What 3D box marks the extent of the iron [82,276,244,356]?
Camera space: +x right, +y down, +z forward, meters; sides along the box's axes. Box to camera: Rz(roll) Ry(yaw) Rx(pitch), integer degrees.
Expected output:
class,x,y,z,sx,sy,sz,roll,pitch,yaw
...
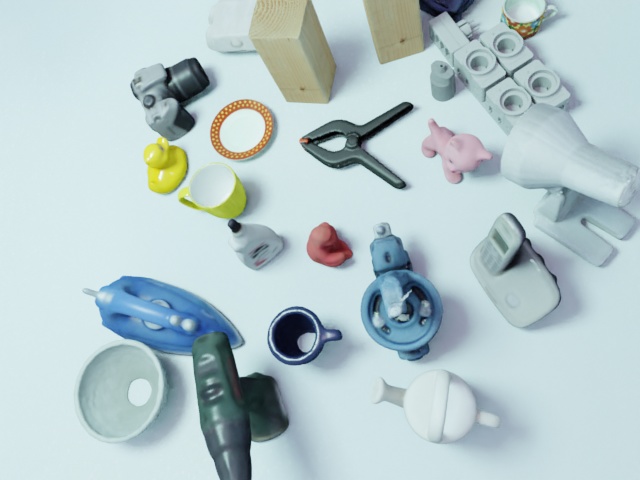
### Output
class,x,y,z,sx,sy,sz,roll,pitch,yaw
iron,-0.266,0.127,0.963,0.257,0.142,0.119,13,77,17

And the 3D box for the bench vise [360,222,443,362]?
class,x,y,z,sx,sy,sz,roll,pitch,yaw
bench vise,0.099,0.071,0.848,0.121,0.220,0.207,-32,68,3

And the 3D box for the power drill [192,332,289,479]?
class,x,y,z,sx,sy,sz,roll,pitch,yaw
power drill,-0.117,0.254,0.851,0.075,0.209,0.229,-25,69,6

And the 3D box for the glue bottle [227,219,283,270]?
class,x,y,z,sx,sy,sz,roll,pitch,yaw
glue bottle,-0.118,-0.001,0.949,0.078,0.173,0.037,-43,68,-1

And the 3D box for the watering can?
class,x,y,z,sx,sy,sz,roll,pitch,yaw
watering can,0.159,0.232,0.797,0.172,0.194,0.101,-11,71,10

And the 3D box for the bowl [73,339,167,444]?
class,x,y,z,sx,sy,sz,roll,pitch,yaw
bowl,-0.325,0.256,0.974,0.167,0.075,0.167,-4,72,13

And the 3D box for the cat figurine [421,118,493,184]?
class,x,y,z,sx,sy,sz,roll,pitch,yaw
cat figurine,0.221,-0.152,0.942,0.067,0.118,0.127,-40,68,0

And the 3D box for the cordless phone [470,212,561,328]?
class,x,y,z,sx,sy,sz,roll,pitch,yaw
cordless phone,0.286,0.042,0.830,0.094,0.185,0.147,-34,68,2

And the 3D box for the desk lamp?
class,x,y,z,sx,sy,sz,roll,pitch,yaw
desk lamp,0.369,-0.083,0.833,0.202,0.214,0.118,38,85,21

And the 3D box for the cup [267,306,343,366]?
class,x,y,z,sx,sy,sz,roll,pitch,yaw
cup,-0.015,0.158,0.917,0.117,0.095,0.092,-4,72,13

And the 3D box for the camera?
class,x,y,z,sx,sy,sz,roll,pitch,yaw
camera,-0.287,-0.294,1.121,0.137,0.101,0.143,-27,69,5

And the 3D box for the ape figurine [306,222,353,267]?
class,x,y,z,sx,sy,sz,roll,pitch,yaw
ape figurine,0.009,0.003,0.960,0.076,0.092,0.078,-6,72,12

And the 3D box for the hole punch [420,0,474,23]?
class,x,y,z,sx,sy,sz,roll,pitch,yaw
hole punch,0.234,-0.470,1.052,0.108,0.091,0.101,37,85,21

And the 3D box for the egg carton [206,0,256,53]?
class,x,y,z,sx,sy,sz,roll,pitch,yaw
egg carton,-0.155,-0.426,1.146,0.150,0.069,0.107,1,73,14

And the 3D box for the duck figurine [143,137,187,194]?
class,x,y,z,sx,sy,sz,roll,pitch,yaw
duck figurine,-0.305,-0.146,1.087,0.077,0.086,0.104,14,77,18
